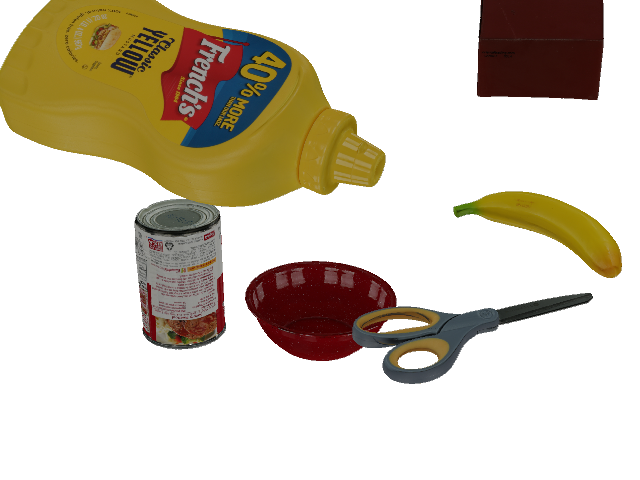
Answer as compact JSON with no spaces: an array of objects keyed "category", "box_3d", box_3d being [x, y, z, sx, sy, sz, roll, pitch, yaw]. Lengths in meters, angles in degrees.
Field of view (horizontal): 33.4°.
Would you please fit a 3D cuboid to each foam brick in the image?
[{"category":"foam brick","box_3d":[0.140,-0.126,0.681,0.078,0.051,0.053,4,-37,10]}]

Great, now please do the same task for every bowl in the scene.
[{"category":"bowl","box_3d":[0.000,0.082,1.146,0.162,0.055,0.162,2,27,-1]}]

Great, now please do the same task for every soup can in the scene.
[{"category":"soup can","box_3d":[-0.111,0.026,0.850,0.068,0.102,0.068,0,24,0]}]

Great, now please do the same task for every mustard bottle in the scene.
[{"category":"mustard bottle","box_3d":[-0.058,-0.066,0.531,0.192,0.096,0.058,22,-34,16]}]

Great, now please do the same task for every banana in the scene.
[{"category":"banana","box_3d":[0.221,-0.011,1.027,0.069,0.037,0.198,-39,37,-24]}]

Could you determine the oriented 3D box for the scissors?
[{"category":"scissors","box_3d":[0.126,0.075,0.838,0.201,0.016,0.096,-3,32,-2]}]
